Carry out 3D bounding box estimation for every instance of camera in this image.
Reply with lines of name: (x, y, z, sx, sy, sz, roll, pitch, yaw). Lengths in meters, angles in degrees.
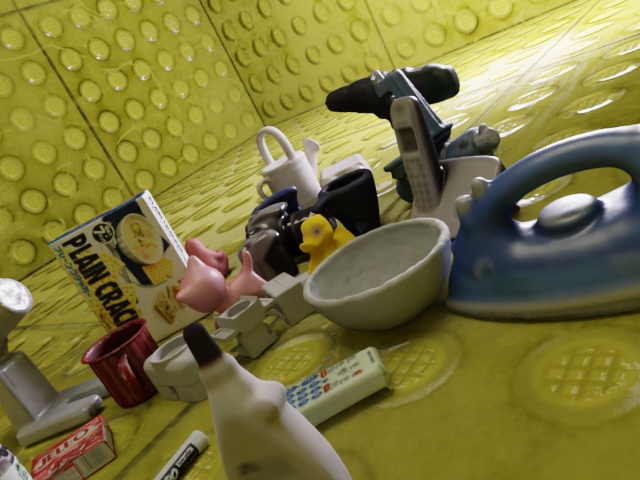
camera: (-0.049, -0.008, 0.915, 0.136, 0.101, 0.143, -21, 18, 20)

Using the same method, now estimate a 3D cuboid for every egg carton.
egg carton: (0.053, -0.116, 1.128, 0.107, 0.069, 0.150, -26, 17, 6)

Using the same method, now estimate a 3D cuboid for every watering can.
watering can: (-0.068, -0.151, 1.200, 0.100, 0.194, 0.173, -16, 21, 34)

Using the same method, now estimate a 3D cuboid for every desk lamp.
desk lamp: (-0.421, 0.165, 0.778, 0.203, 0.214, 0.118, -23, 17, 13)

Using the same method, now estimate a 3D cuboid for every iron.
iron: (0.204, -0.019, 0.488, 0.257, 0.142, 0.119, -17, 20, 31)

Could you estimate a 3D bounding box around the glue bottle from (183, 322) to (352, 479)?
glue bottle: (-0.042, 0.126, 0.381, 0.078, 0.173, 0.037, -21, 18, 21)

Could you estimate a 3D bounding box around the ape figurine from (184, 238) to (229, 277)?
ape figurine: (-0.214, 0.037, 1.050, 0.078, 0.092, 0.076, -26, 17, 5)

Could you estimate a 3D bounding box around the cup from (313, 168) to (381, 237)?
cup: (0.047, -0.044, 0.883, 0.118, 0.095, 0.091, -38, 20, -32)

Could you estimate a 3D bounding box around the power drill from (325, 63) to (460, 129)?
power drill: (0.142, -0.194, 0.982, 0.229, 0.209, 0.076, -18, 20, 30)

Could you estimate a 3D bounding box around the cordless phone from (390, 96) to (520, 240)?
cordless phone: (0.153, -0.093, 0.709, 0.094, 0.185, 0.147, -36, 19, -25)

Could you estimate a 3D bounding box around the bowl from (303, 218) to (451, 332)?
bowl: (0.071, 0.047, 0.612, 0.167, 0.075, 0.167, -25, 17, 9)

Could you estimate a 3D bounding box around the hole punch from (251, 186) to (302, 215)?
hole punch: (-0.087, -0.046, 1.100, 0.109, 0.091, 0.100, -34, 18, -21)

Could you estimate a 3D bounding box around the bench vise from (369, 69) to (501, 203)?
bench vise: (0.164, -0.159, 0.823, 0.206, 0.220, 0.122, -12, 23, 42)

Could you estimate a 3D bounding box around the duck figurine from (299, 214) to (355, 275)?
duck figurine: (0.008, 0.003, 0.820, 0.077, 0.086, 0.105, -14, 22, 38)

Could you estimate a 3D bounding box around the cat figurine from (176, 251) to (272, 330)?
cat figurine: (-0.138, 0.066, 0.802, 0.128, 0.118, 0.067, -35, 18, -22)
